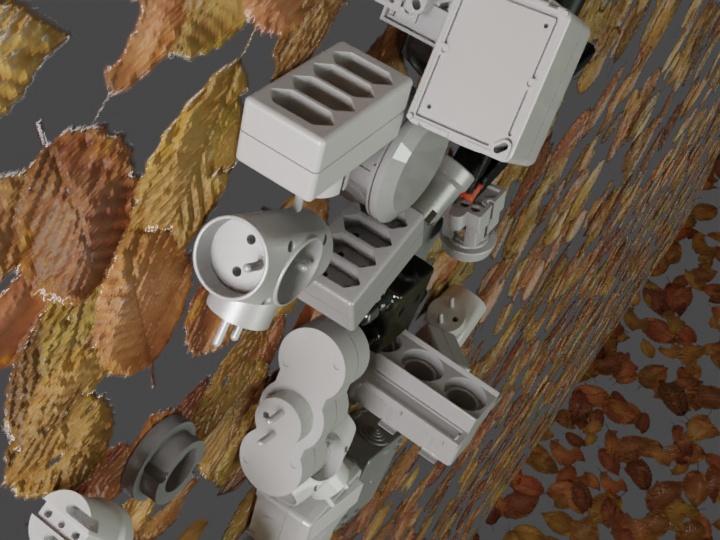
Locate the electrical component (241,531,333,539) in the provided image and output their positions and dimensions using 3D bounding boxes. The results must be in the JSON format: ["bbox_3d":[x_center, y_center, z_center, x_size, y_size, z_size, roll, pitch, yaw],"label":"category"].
[{"bbox_3d":[-0.067,0.242,0.930,0.089,0.050,0.055,-39,153,-49],"label":"electrical component"}]

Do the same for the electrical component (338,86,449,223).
[{"bbox_3d":[0.016,-0.072,0.630,0.080,0.051,0.080,-50,161,-25],"label":"electrical component"}]

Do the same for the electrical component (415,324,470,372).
[{"bbox_3d":[0.047,0.085,0.976,0.077,0.047,0.065,24,120,-37],"label":"electrical component"}]

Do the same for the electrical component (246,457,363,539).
[{"bbox_3d":[-0.040,0.191,0.901,0.096,0.061,0.061,-40,155,-46],"label":"electrical component"}]

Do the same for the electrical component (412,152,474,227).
[{"bbox_3d":[0.054,-0.060,0.778,0.046,0.040,0.040,-53,163,1],"label":"electrical component"}]

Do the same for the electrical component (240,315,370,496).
[{"bbox_3d":[-0.047,0.099,0.741,0.074,0.052,0.138,-28,145,-59],"label":"electrical component"}]

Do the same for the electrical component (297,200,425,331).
[{"bbox_3d":[0.000,0.000,0.715,0.083,0.047,0.075,-51,161,-24],"label":"electrical component"}]

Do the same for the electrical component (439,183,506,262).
[{"bbox_3d":[0.091,-0.040,0.887,0.066,0.048,0.055,-45,150,-39],"label":"electrical component"}]

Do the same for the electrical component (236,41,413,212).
[{"bbox_3d":[-0.021,-0.063,0.553,0.083,0.047,0.075,-41,156,-43],"label":"electrical component"}]

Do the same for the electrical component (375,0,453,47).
[{"bbox_3d":[0.036,-0.159,0.560,0.064,0.042,0.081,-23,140,-57],"label":"electrical component"}]

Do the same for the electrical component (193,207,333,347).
[{"bbox_3d":[-0.057,0.006,0.573,0.079,0.044,0.077,-64,162,16],"label":"electrical component"}]

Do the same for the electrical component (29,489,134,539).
[{"bbox_3d":[-0.145,0.135,0.558,0.040,0.040,0.046,-55,156,-12],"label":"electrical component"}]

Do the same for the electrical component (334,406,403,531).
[{"bbox_3d":[-0.009,0.183,0.994,0.100,0.048,0.099,-23,141,-63],"label":"electrical component"}]

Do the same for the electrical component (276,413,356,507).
[{"bbox_3d":[-0.034,0.153,0.846,0.077,0.044,0.079,-49,123,-28],"label":"electrical component"}]

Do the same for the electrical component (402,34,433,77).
[{"bbox_3d":[0.058,-0.141,0.638,0.062,0.043,0.043,-50,162,-7],"label":"electrical component"}]

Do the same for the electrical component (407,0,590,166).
[{"bbox_3d":[0.077,-0.109,0.565,0.061,0.062,0.096,-5,120,-66],"label":"electrical component"}]

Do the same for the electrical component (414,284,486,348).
[{"bbox_3d":[0.083,0.049,1.032,0.077,0.043,0.079,-54,162,-17],"label":"electrical component"}]

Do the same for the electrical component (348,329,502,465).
[{"bbox_3d":[0.041,0.096,0.863,0.079,0.121,0.063,-37,155,-49],"label":"electrical component"}]
